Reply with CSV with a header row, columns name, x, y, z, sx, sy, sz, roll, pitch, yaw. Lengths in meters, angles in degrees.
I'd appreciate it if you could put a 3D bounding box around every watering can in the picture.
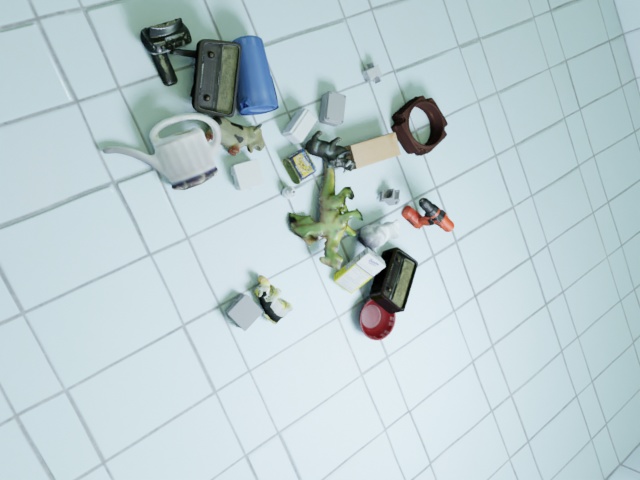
name,x,y,z,sx,sy,sz,roll,pitch,yaw
watering can,-0.460,-0.255,1.583,0.348,0.221,0.105,-22,18,-7

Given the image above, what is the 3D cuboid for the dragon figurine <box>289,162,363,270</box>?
name,x,y,z,sx,sy,sz,roll,pitch,yaw
dragon figurine,0.006,-0.092,1.826,0.244,0.413,0.121,-21,-8,-20

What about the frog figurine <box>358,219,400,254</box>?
name,x,y,z,sx,sy,sz,roll,pitch,yaw
frog figurine,0.223,-0.029,1.904,0.123,0.159,0.137,43,0,8
